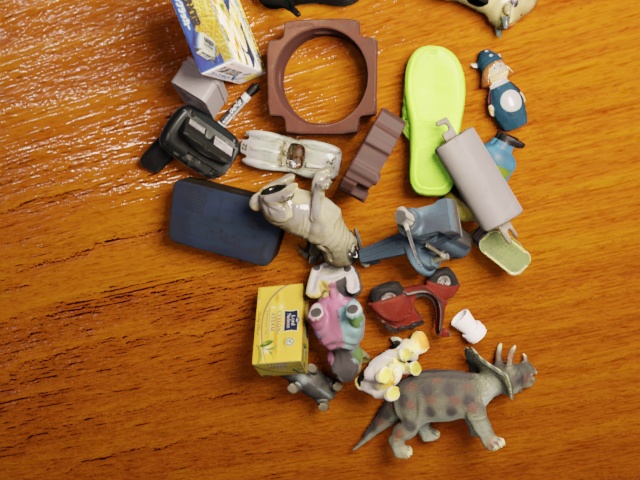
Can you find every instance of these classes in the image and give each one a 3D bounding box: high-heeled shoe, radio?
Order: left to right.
[{"bbox_3d":[-0.183,-0.038,1.081,0.230,0.073,0.131,15,103,6],"label":"radio"},{"bbox_3d":[0.002,-0.492,0.984,0.249,0.086,0.145,-33,62,-6],"label":"high-heeled shoe"}]

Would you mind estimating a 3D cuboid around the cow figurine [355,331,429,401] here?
[{"bbox_3d":[0.146,0.245,1.073,0.098,0.167,0.068,-17,106,51],"label":"cow figurine"}]

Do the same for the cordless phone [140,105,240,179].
[{"bbox_3d":[-0.264,-0.165,1.068,0.146,0.089,0.184,33,133,-31],"label":"cordless phone"}]

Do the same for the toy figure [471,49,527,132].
[{"bbox_3d":[0.329,-0.275,0.973,0.064,0.058,0.154,-27,96,-27],"label":"toy figure"}]

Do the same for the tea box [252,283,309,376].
[{"bbox_3d":[-0.074,0.176,1.059,0.098,0.170,0.068,-8,142,8],"label":"tea box"}]

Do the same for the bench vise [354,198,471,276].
[{"bbox_3d":[0.161,0.006,0.993,0.241,0.223,0.129,-20,75,36],"label":"bench vise"}]

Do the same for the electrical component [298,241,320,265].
[{"bbox_3d":[-0.002,-0.002,1.079,0.078,0.045,0.102,0,105,-21],"label":"electrical component"}]

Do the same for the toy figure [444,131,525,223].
[{"bbox_3d":[0.300,-0.116,0.996,0.089,0.082,0.180,30,108,13],"label":"toy figure"}]

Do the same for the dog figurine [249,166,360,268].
[{"bbox_3d":[-0.025,-0.021,0.999,0.172,0.121,0.190,-7,116,15],"label":"dog figurine"}]

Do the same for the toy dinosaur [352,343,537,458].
[{"bbox_3d":[0.233,0.320,1.076,0.405,0.131,0.192,-14,86,15],"label":"toy dinosaur"}]

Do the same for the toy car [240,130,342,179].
[{"bbox_3d":[-0.057,-0.165,1.046,0.202,0.056,0.073,11,102,5],"label":"toy car"}]

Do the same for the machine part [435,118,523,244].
[{"bbox_3d":[0.272,-0.104,0.924,0.079,0.079,0.243,-31,89,12],"label":"machine part"}]

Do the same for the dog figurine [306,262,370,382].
[{"bbox_3d":[0.043,0.172,1.081,0.109,0.192,0.219,-8,134,6],"label":"dog figurine"}]

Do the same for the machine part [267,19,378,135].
[{"bbox_3d":[0.006,-0.297,0.997,0.202,0.087,0.200,1,101,9],"label":"machine part"}]

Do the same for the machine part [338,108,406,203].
[{"bbox_3d":[0.094,-0.154,0.972,0.056,0.179,0.179,28,103,-2],"label":"machine part"}]

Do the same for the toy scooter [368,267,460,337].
[{"bbox_3d":[0.193,0.138,1.061,0.184,0.075,0.135,-16,95,7],"label":"toy scooter"}]

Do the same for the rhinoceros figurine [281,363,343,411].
[{"bbox_3d":[-0.040,0.272,1.108,0.190,0.112,0.073,36,87,-13],"label":"rhinoceros figurine"}]

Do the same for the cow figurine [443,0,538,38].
[{"bbox_3d":[0.283,-0.436,0.933,0.195,0.085,0.127,16,97,2],"label":"cow figurine"}]
